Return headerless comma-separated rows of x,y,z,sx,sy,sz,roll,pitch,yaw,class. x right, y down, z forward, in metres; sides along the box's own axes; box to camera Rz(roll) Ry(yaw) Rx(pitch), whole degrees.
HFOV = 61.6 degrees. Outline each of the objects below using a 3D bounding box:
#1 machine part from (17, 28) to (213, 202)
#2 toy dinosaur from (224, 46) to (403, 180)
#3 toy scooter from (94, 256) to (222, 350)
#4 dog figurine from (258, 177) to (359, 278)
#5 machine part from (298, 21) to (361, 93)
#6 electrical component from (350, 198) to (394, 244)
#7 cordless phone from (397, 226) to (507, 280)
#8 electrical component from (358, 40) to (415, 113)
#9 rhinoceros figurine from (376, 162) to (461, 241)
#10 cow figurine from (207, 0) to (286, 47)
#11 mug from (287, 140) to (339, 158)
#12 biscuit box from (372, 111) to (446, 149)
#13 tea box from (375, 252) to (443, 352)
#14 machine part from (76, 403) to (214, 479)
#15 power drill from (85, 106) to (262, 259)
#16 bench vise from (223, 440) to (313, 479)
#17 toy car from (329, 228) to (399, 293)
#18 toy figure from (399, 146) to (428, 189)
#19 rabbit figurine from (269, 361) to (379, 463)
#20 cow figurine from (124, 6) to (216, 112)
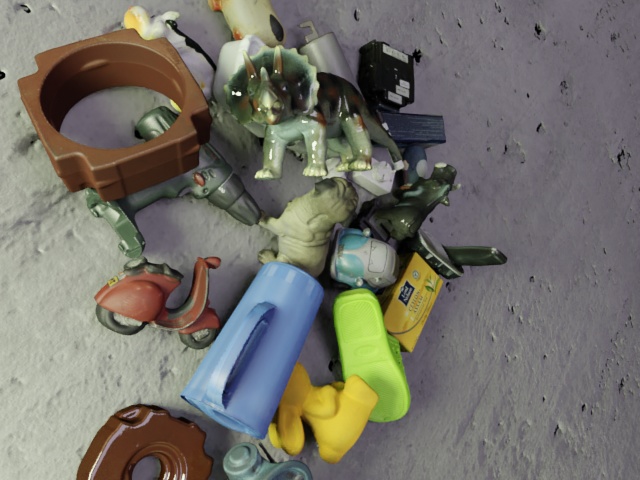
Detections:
-0.258,-0.162,0.693,0.201,0.087,0.201,-26,69,-21,machine part
0.004,-0.194,0.829,0.405,0.131,0.192,-18,108,-53,toy dinosaur
-0.207,0.072,0.744,0.183,0.075,0.135,23,96,-35,toy scooter
-0.005,-0.003,0.852,0.121,0.191,0.172,-31,103,-36,dog figurine
0.028,-0.287,0.993,0.079,0.079,0.243,-33,102,-36,machine part
0.112,-0.012,1.031,0.119,0.048,0.075,52,57,-17,electrical component
0.256,0.019,1.048,0.146,0.184,0.089,37,67,-27,cordless phone
0.135,-0.322,1.091,0.115,0.058,0.134,11,76,-33,electrical component
0.189,-0.078,1.005,0.190,0.112,0.073,-45,105,-32,rhinoceros figurine
-0.118,-0.406,0.899,0.127,0.085,0.194,-28,97,-30,cow figurine
-0.007,-0.196,0.956,0.107,0.081,0.109,21,67,-43,mug
0.169,-0.223,1.098,0.202,0.059,0.062,-6,88,-38,biscuit box
0.158,0.118,1.031,0.098,0.068,0.169,43,61,-24,tea box
-0.230,0.311,0.717,0.179,0.056,0.179,8,77,-36,machine part
-0.210,-0.064,0.778,0.207,0.086,0.232,-44,108,-29,power drill
-0.040,0.384,0.721,0.129,0.241,0.223,-27,118,-40,bench vise
0.087,0.045,0.947,0.161,0.103,0.109,37,59,-53,toy car
0.186,-0.114,1.097,0.064,0.058,0.154,10,78,-16,toy figure
-0.019,0.265,0.866,0.173,0.122,0.162,41,69,-9,rabbit figurine
-0.214,-0.284,0.815,0.098,0.068,0.167,-50,116,-38,cow figurine
